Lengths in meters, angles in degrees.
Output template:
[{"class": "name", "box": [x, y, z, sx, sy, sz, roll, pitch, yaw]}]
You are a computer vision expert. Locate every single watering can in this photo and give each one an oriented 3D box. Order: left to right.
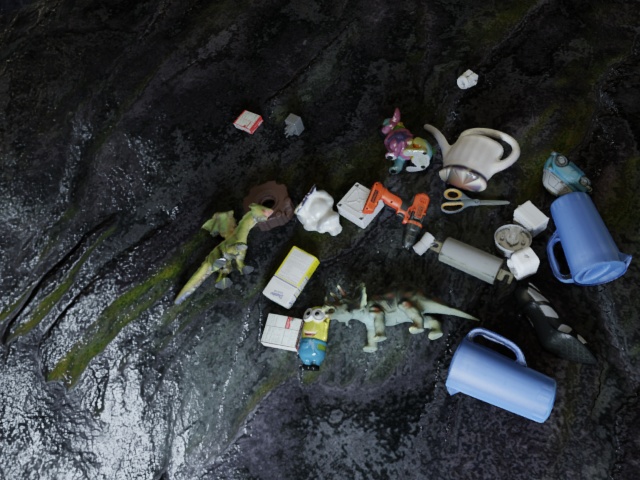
[{"class": "watering can", "box": [0.449, -0.271, 1.640, 0.350, 0.102, 0.227, 18, 66, 37]}]

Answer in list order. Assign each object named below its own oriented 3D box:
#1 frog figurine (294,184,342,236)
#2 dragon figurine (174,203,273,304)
[{"class": "frog figurine", "box": [0.005, -0.083, 1.651, 0.159, 0.121, 0.140, 38, 62, -8]}, {"class": "dragon figurine", "box": [-0.323, 0.018, 1.658, 0.408, 0.120, 0.248, -30, 48, 11]}]
